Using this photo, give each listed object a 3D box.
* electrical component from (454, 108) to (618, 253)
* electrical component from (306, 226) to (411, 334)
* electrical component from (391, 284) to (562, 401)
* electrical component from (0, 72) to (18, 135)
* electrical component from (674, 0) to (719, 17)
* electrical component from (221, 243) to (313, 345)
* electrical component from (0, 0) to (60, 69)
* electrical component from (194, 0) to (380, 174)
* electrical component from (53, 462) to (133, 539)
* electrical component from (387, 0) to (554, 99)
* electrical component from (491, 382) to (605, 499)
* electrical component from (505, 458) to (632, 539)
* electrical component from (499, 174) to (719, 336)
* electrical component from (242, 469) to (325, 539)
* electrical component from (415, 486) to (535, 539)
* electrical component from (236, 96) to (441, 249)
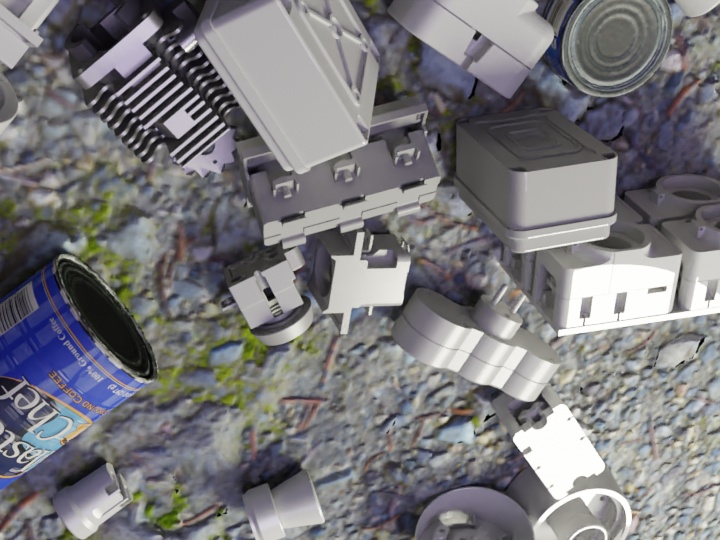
[{"bbox_3d":[0.116,-0.063,0.727,0.078,0.113,0.057,-10,118,-13],"label":"electrical component"},{"bbox_3d":[0.000,0.000,0.766,0.064,0.042,0.081,-2,119,-21],"label":"electrical component"},{"bbox_3d":[0.098,0.044,0.816,0.138,0.052,0.073,22,109,-27],"label":"electrical component"},{"bbox_3d":[-0.253,-0.092,0.595,0.108,0.108,0.060,27,113,-29],"label":"electrical component"},{"bbox_3d":[0.214,-0.206,0.721,0.065,0.044,0.044,31,105,-25],"label":"electrical component"},{"bbox_3d":[-0.063,0.019,0.754,0.066,0.048,0.055,-26,115,-3],"label":"electrical component"},{"bbox_3d":[-0.224,-0.173,0.581,0.121,0.079,0.063,40,79,-32],"label":"electrical component"},{"bbox_3d":[-0.038,-0.132,0.634,0.056,0.108,0.108,-19,126,21],"label":"electrical component"},{"bbox_3d":[-0.198,0.170,0.799,0.046,0.040,0.040,-35,123,-4],"label":"electrical component"},{"bbox_3d":[0.074,-0.162,0.691,0.095,0.053,0.059,28,107,-29],"label":"electrical component"},{"bbox_3d":[0.152,0.133,0.882,0.050,0.055,0.089,-35,123,3],"label":"electrical component"},{"bbox_3d":[0.184,0.218,0.937,0.108,0.060,0.108,-8,121,-14],"label":"electrical component"},{"bbox_3d":[0.211,-0.017,0.787,0.186,0.105,0.060,-7,120,-14],"label":"electrical component"},{"bbox_3d":[-0.061,0.187,0.849,0.055,0.045,0.045,-19,122,-7],"label":"electrical component"},{"bbox_3d":[0.093,0.238,0.899,0.099,0.099,0.064,-4,125,-16],"label":"electrical component"},{"bbox_3d":[-0.014,-0.062,0.706,0.121,0.063,0.078,-16,163,-9],"label":"electrical component"}]
